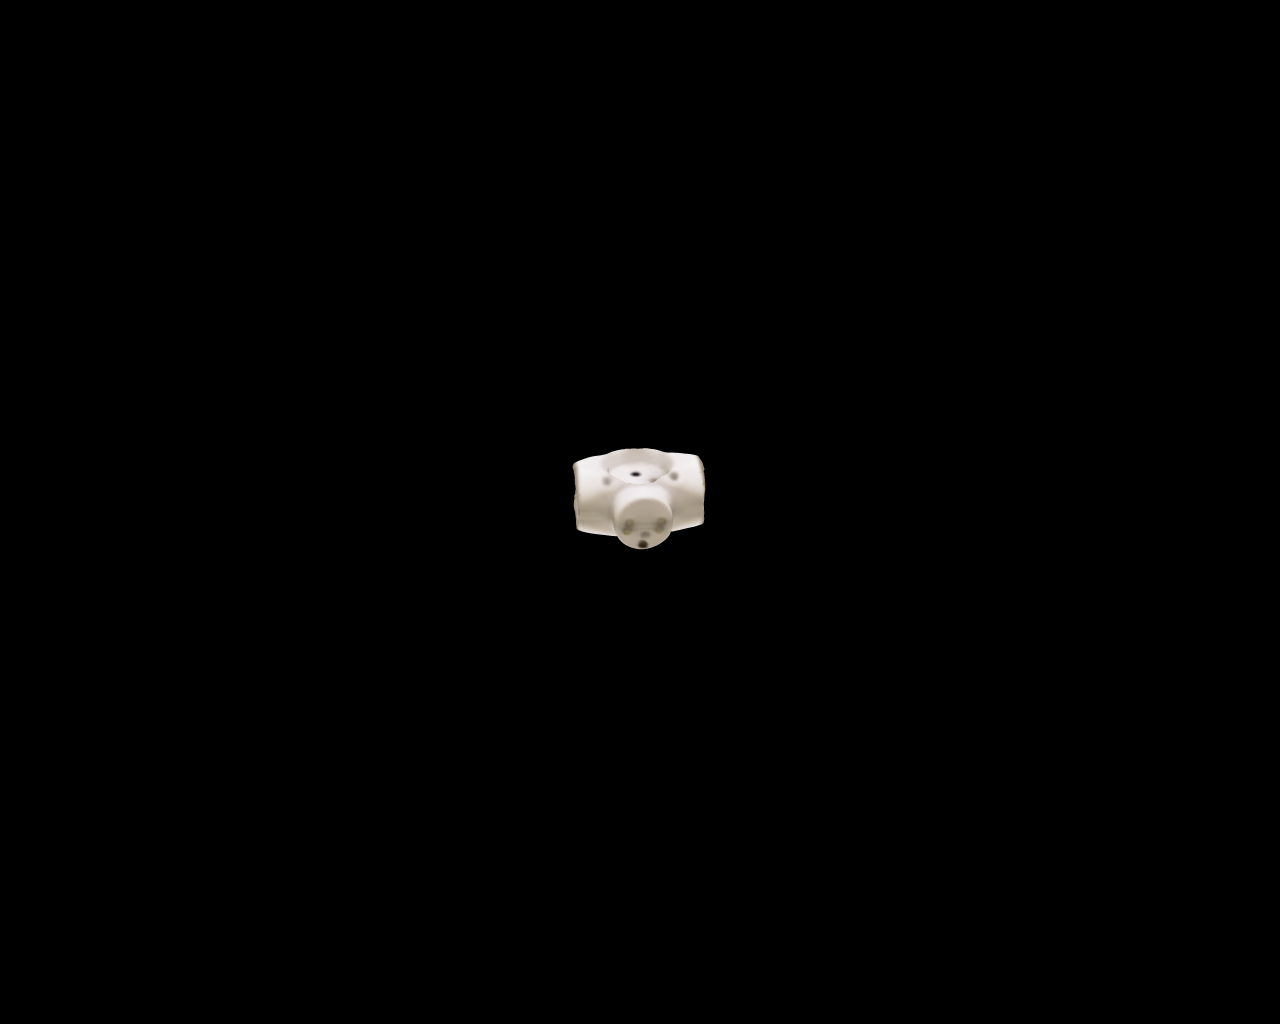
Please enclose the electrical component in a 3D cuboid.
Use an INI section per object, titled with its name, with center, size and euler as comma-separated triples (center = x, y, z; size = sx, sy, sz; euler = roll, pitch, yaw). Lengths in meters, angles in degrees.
[electrical component]
center = 0.001, -0.003, 0.650
size = 0.077, 0.044, 0.079
euler = -3, 32, -5
